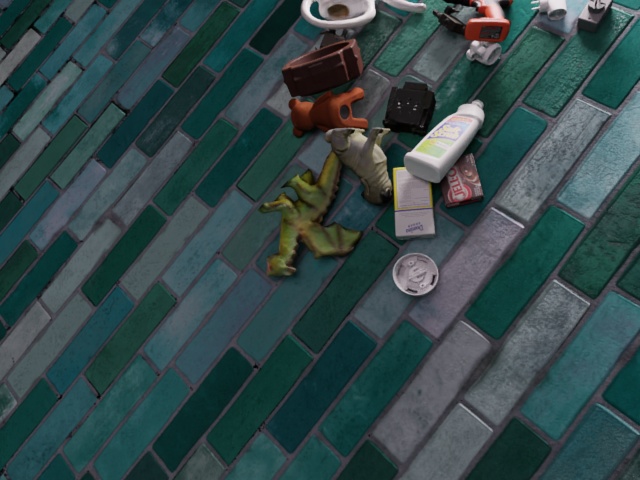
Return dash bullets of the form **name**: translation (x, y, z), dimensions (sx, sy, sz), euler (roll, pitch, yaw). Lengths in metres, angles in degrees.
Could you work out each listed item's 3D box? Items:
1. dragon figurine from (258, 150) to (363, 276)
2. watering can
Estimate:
- **dragon figurine**: translation (0.004, -0.066, 1.306), dimensions (0.411, 0.121, 0.244), euler (-41, 82, -4)
- **watering can**: translation (0.115, -0.699, 1.466), dimensions (0.347, 0.102, 0.228), euler (-6, 70, 4)
